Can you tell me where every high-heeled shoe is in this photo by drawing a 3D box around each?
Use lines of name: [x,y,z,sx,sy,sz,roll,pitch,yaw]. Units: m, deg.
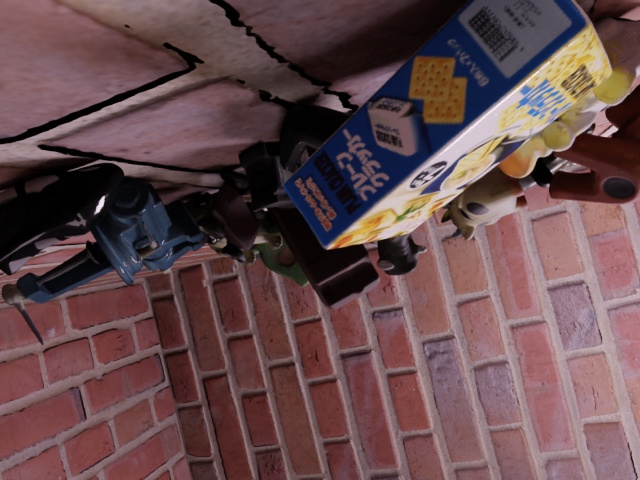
high-heeled shoe: [-0.294,-0.034,0.566,0.145,0.086,0.249,-45,-150,-21]

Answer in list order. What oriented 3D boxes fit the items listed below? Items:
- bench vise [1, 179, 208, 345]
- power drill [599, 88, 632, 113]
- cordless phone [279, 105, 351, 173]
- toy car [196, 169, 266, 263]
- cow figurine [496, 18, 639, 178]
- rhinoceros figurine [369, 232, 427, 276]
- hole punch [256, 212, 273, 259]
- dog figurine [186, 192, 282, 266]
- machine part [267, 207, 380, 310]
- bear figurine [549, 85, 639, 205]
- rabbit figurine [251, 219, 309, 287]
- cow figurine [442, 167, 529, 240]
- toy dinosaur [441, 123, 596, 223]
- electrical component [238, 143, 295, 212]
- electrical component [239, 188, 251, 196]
bench vise: [-0.271,0.016,0.681,0.241,0.129,0.223,-31,175,-16]
power drill: [0.209,-0.129,0.636,0.207,0.086,0.232,-30,-173,-17]
cordless phone: [0.054,-0.109,0.550,0.184,0.088,0.146,-25,179,-11]
toy car: [-0.123,-0.031,0.747,0.053,0.089,0.202,23,169,11]
cow figurine: [0.230,-0.130,0.504,0.098,0.068,0.167,-38,170,-29]
rhinoceros figurine: [0.081,-0.048,0.679,0.073,0.190,0.112,-21,-164,-20]
hole punch: [-0.120,-0.012,1.170,0.116,0.142,0.092,-1,175,-32]
dog figurine: [-0.183,-0.023,0.914,0.172,0.121,0.190,-31,158,36]
machine part: [-0.002,-0.002,0.767,0.087,0.201,0.201,-30,171,-3]
bear figurine: [0.396,-0.143,0.707,0.132,0.196,0.120,16,152,28]
rabbit figurine: [-0.075,0.010,1.069,0.159,0.121,0.170,9,-168,-4]
cow figurine: [0.249,-0.059,0.833,0.127,0.085,0.194,-20,165,19]
toy dinosaur: [0.318,-0.111,1.032,0.198,0.105,0.471,-29,179,-28]
electrical component: [-0.033,-0.078,0.643,0.048,0.074,0.119,-17,180,42]
electrical component: [-0.088,-0.084,0.807,0.063,0.021,0.094,-12,177,-44]
